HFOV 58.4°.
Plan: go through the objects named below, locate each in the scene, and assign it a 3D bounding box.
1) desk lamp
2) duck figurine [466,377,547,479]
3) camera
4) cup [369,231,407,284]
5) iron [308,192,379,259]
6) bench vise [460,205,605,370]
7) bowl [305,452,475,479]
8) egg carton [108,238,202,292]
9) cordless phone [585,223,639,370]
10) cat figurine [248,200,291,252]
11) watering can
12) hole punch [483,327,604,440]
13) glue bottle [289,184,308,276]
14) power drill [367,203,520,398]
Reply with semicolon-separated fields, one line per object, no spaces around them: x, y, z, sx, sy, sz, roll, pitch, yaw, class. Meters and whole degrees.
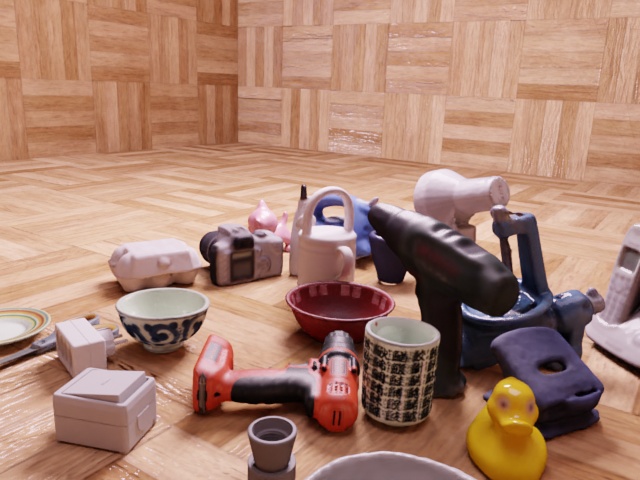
0.273;-0.022;1.071;0.118;0.213;0.202;-8;18;-34;desk lamp
0.187;0.177;0.566;0.077;0.086;0.104;4;15;7;duck figurine
-0.160;0.014;1.089;0.144;0.101;0.136;-9;19;-36;camera
0.143;0.030;1.086;0.091;0.095;0.118;14;19;38;cup
0.029;-0.041;1.245;0.257;0.141;0.119;15;19;38;iron
0.272;0.059;0.758;0.208;0.220;0.121;-6;17;-28;bench vise
0.054;0.225;0.390;0.167;0.075;0.167;2;15;0;bowl
-0.293;0.043;1.020;0.151;0.069;0.107;-7;18;-32;egg carton
0.449;0.078;0.784;0.094;0.185;0.147;-2;16;-15;cordless phone
-0.107;-0.028;1.219;0.067;0.118;0.128;13;18;33;cat figurine
0.007;0.004;0.973;0.172;0.194;0.101;15;20;40;watering can
0.255;0.156;0.644;0.109;0.091;0.100;-5;17;-26;hole punch
-0.033;-0.022;1.101;0.037;0.173;0.078;6;16;12;glue bottle
0.132;0.074;0.706;0.076;0.208;0.228;-9;19;-36;power drill
